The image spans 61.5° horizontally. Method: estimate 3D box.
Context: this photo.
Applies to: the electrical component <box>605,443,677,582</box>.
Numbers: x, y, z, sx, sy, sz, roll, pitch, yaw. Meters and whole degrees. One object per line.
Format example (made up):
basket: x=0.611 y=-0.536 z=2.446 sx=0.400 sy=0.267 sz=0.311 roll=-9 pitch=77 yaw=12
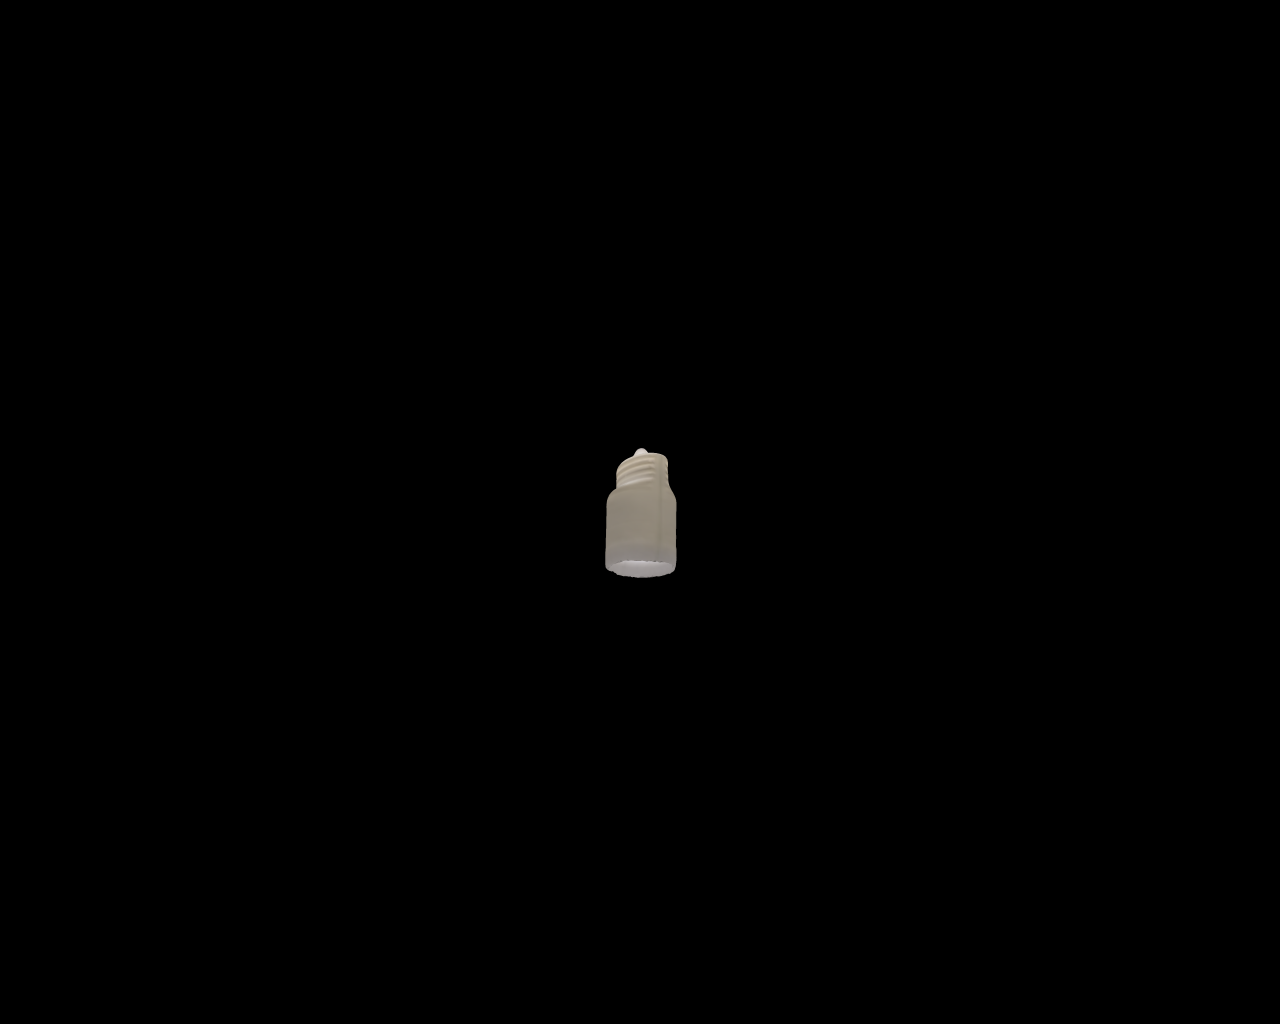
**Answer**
electrical component: x=0.001 y=-0.003 z=0.650 sx=0.043 sy=0.081 sz=0.043 roll=0 pitch=-19 yaw=0
